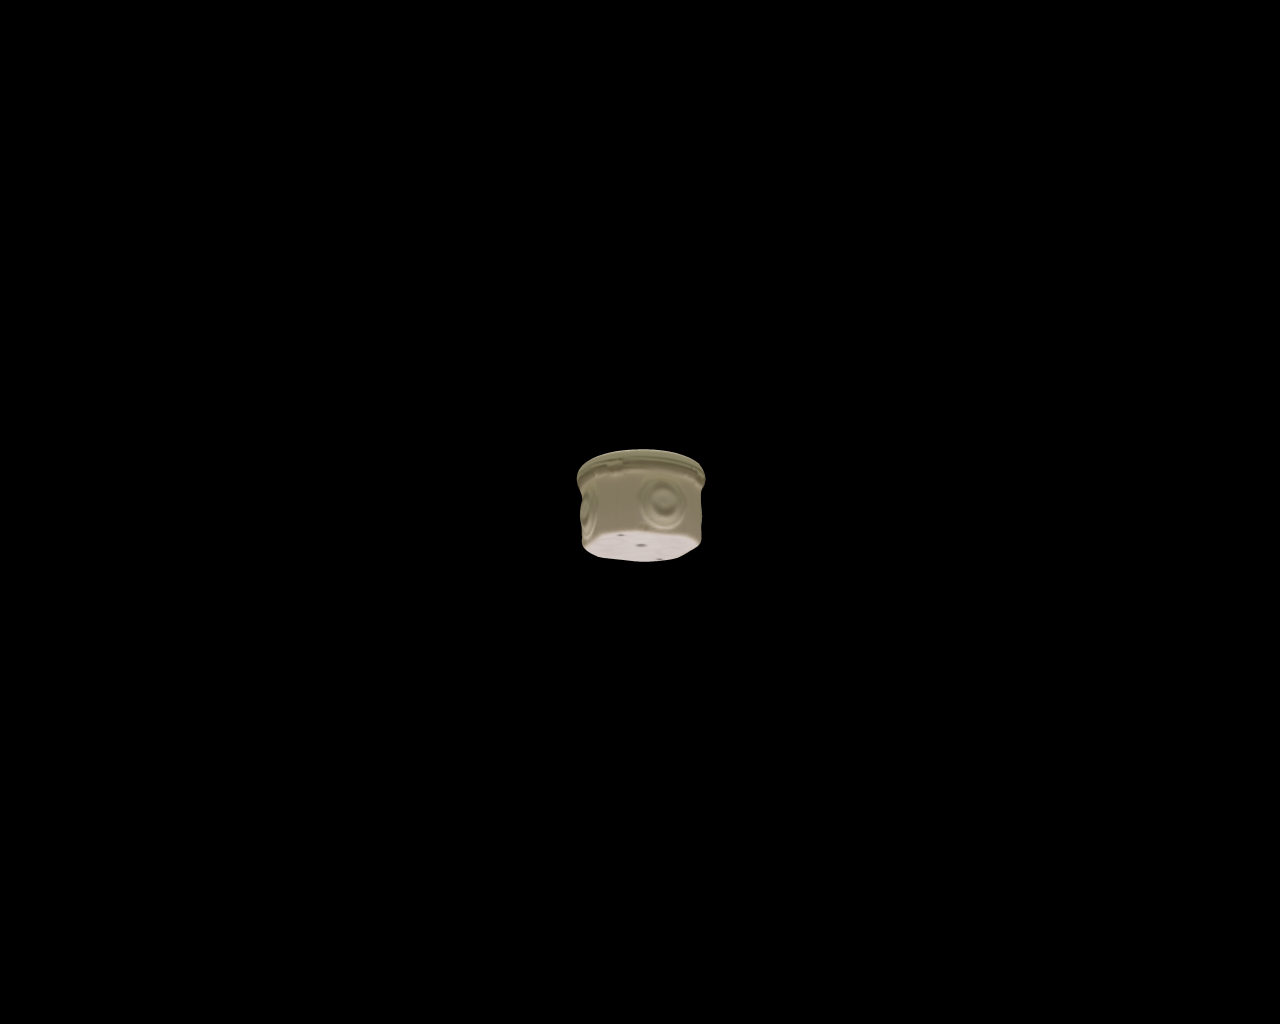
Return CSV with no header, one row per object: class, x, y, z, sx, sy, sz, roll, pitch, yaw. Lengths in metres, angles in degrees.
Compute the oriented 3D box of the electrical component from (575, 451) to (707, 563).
electrical component,0.001,-0.003,0.650,0.080,0.051,0.080,0,-18,0
